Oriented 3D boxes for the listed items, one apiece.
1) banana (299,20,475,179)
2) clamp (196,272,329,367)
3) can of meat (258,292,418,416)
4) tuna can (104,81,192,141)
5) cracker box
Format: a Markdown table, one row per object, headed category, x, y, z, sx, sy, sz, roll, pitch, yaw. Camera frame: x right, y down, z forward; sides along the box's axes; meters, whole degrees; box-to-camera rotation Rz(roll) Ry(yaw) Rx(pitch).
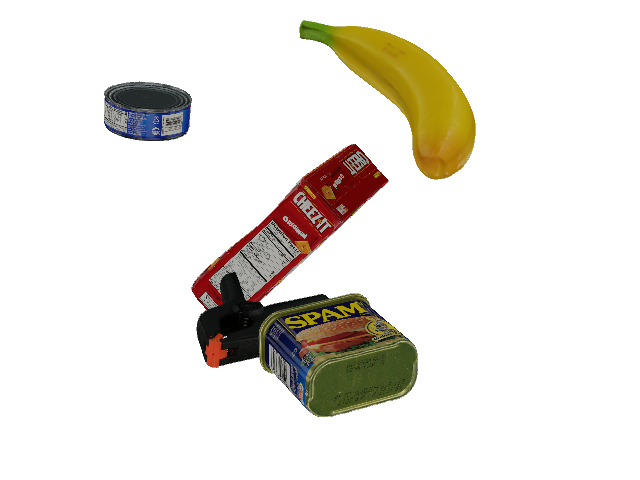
| category | x | y | z | sx | sy | sz | roll | pitch | yaw |
| --- | --- | --- | --- | --- | --- | --- | --- | --- | --- |
| banana | 0.052 | -0.087 | 0.645 | 0.069 | 0.037 | 0.198 | -11 | 34 | -19 |
| clamp | -0.077 | 0.074 | 1.046 | 0.120 | 0.039 | 0.171 | 11 | 18 | 27 |
| can of meat | 0.015 | 0.090 | 0.838 | 0.101 | 0.057 | 0.084 | -11 | 27 | -25 |
| tuna can | -0.171 | -0.128 | 1.057 | 0.086 | 0.034 | 0.086 | 6 | 25 | -3 |
| cracker box | -0.037 | -0.008 | 1.254 | 0.214 | 0.072 | 0.164 | -42 | 0 | 29 |
